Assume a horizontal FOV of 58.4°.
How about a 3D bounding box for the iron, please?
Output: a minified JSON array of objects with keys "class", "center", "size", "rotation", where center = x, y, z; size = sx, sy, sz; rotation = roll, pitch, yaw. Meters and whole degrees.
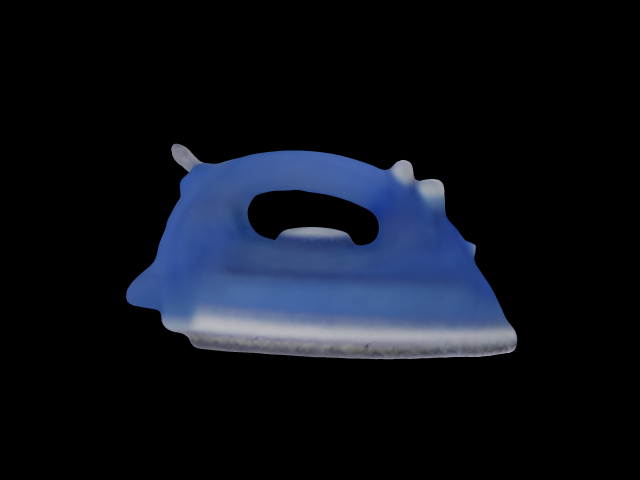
[{"class":"iron","center":[0.004,0.001,0.400],"size":[0.258,0.141,0.119],"rotation":[1,4,11]}]
